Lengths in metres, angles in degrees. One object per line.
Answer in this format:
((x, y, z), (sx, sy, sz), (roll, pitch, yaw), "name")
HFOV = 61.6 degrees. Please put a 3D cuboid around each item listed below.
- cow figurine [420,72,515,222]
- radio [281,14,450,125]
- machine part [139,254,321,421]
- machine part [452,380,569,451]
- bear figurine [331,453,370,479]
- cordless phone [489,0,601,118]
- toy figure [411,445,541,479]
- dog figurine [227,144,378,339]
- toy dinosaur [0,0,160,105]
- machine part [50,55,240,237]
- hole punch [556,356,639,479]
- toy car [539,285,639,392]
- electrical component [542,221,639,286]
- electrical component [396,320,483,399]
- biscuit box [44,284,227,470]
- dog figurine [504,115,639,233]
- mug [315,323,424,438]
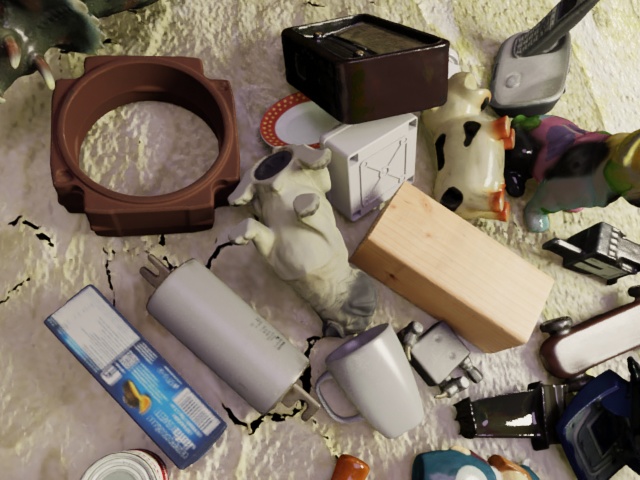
((0.183, -0.122, 0.697), (0.127, 0.085, 0.195), (0, 82, 25), "cow figurine")
((0.043, -0.213, 0.646), (0.131, 0.073, 0.230), (-15, 32, -14), "radio")
((-0.096, 0.101, 0.568), (0.243, 0.079, 0.079), (41, 68, 6), "machine part")
((0.223, 0.201, 0.615), (0.139, 0.039, 0.084), (3, 87, -10), "machine part")
((0.051, 0.274, 0.473), (0.120, 0.195, 0.132), (33, 66, 4), "bear figurine")
((0.316, -0.255, 0.725), (0.089, 0.184, 0.146), (22, 67, -8), "cordless phone")
((0.177, 0.263, 0.579), (0.154, 0.058, 0.064), (10, 105, -9), "toy figure")
((-0.005, 0.001, 0.611), (0.121, 0.190, 0.172), (-15, 43, 25), "dog figurine")
((-0.249, -0.305, 0.621), (0.192, 0.131, 0.405), (29, 55, 22), "toy dinosaur")
((-0.196, -0.111, 0.621), (0.201, 0.087, 0.201), (-3, 73, -13), "machine part")
((0.333, 0.218, 0.604), (0.116, 0.092, 0.142), (-44, 108, -46), "hole punch")
((0.364, 0.117, 0.670), (0.202, 0.053, 0.089), (-20, 81, -13), "toy car")
((0.351, 0.012, 0.696), (0.119, 0.074, 0.048), (22, 68, 0), "electrical component")
((0.136, 0.136, 0.621), (0.078, 0.045, 0.102), (-30, 79, -18), "electrical component")
((-0.183, 0.139, 0.545), (0.203, 0.062, 0.059), (44, 67, 6), "biscuit box")
((0.332, -0.109, 0.658), (0.108, 0.219, 0.191), (-19, 76, -21), "dog figurine")
((0.056, 0.162, 0.580), (0.109, 0.081, 0.107), (-32, 87, -2), "mug")
